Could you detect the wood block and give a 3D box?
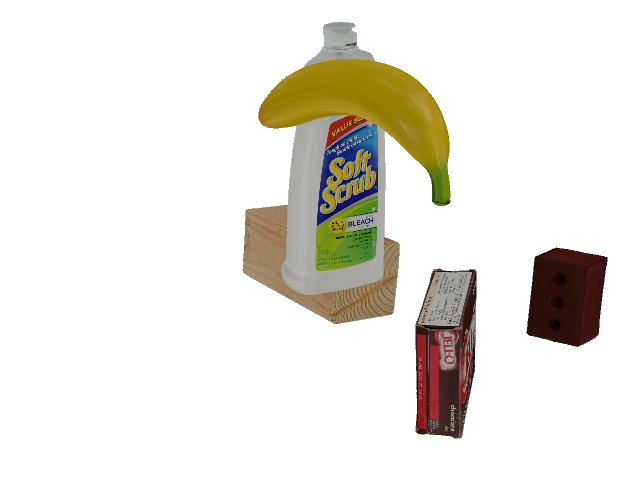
[{"bbox_3d":[-0.004,0.023,1.299,0.090,0.090,0.206,-7,18,-33],"label":"wood block"}]

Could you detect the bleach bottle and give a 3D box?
[{"bbox_3d":[0.012,-0.079,1.014,0.102,0.251,0.068,-10,24,-21],"label":"bleach bottle"}]

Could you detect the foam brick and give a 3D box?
[{"bbox_3d":[0.226,0.051,0.979,0.053,0.078,0.051,12,17,33],"label":"foam brick"}]

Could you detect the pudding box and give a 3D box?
[{"bbox_3d":[0.096,0.082,0.807,0.039,0.090,0.113,3,21,11],"label":"pudding box"}]

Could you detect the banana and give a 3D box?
[{"bbox_3d":[0.022,-0.085,0.696,0.037,0.070,0.198,17,8,-40],"label":"banana"}]
